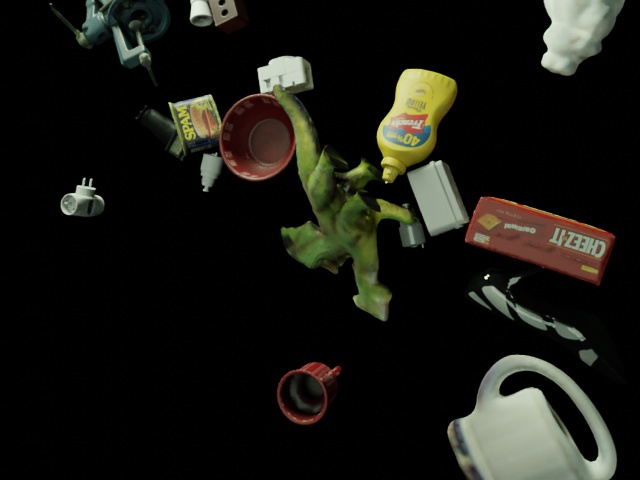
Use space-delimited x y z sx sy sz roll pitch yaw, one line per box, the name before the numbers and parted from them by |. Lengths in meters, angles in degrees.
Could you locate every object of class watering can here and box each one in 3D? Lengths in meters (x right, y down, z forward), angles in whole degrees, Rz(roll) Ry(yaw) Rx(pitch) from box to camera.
watering can | 0.336 0.350 0.767 0.222 0.104 0.350 -31 78 18

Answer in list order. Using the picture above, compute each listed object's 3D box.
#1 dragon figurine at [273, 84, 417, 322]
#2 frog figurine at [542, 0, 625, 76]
dragon figurine | 0.003 -0.044 0.879 0.414 0.123 0.238 51 126 13
frog figurine | 0.378 -0.334 0.761 0.157 0.121 0.140 -47 43 23
